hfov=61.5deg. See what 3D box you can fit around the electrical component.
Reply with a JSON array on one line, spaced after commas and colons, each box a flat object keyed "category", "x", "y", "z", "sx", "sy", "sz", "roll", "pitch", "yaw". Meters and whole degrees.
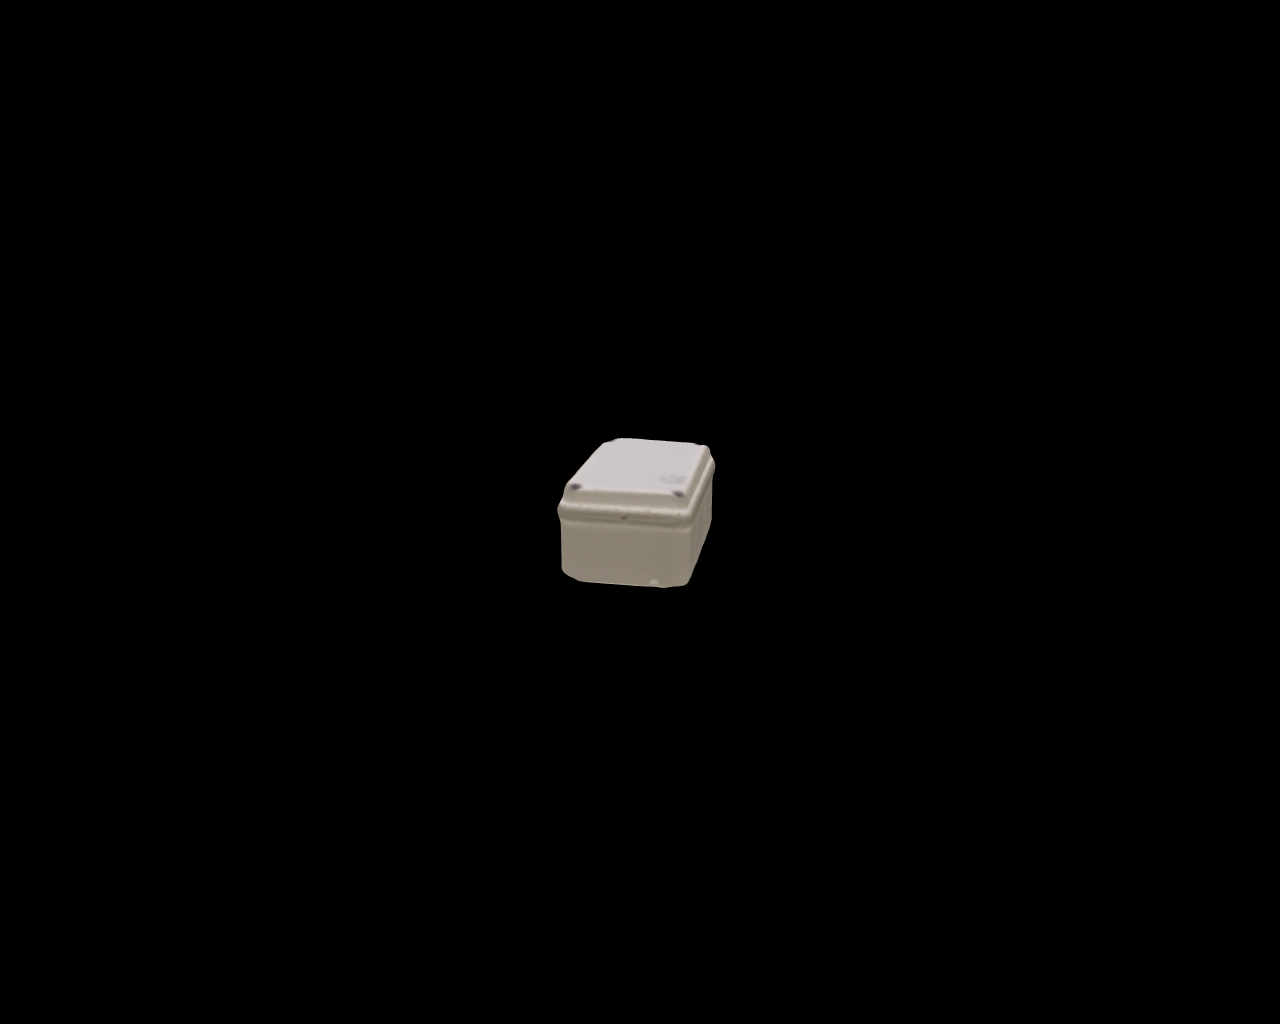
[{"category": "electrical component", "x": 0.001, "y": -0.003, "z": 0.650, "sx": 0.078, "sy": 0.057, "sz": 0.113, "roll": 4, "pitch": 21, "yaw": 11}]
